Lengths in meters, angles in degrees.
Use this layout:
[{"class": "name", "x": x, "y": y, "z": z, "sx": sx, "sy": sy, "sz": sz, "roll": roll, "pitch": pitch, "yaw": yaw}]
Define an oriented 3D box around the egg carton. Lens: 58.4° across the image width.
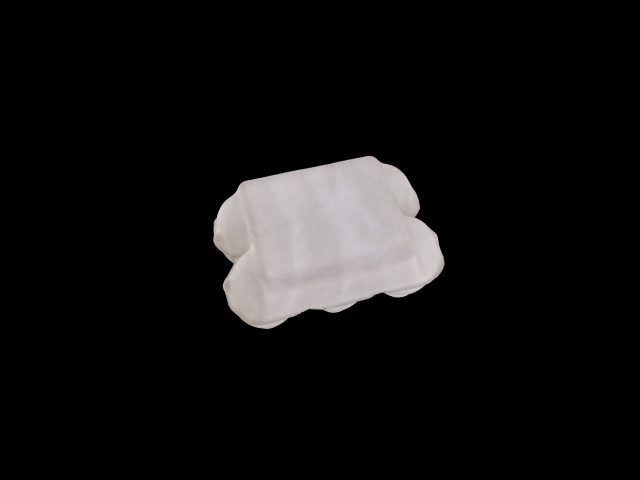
[{"class": "egg carton", "x": 0.004, "y": 0.001, "z": 0.400, "sx": 0.150, "sy": 0.069, "sz": 0.107, "roll": -14, "pitch": 57, "yaw": -9}]
